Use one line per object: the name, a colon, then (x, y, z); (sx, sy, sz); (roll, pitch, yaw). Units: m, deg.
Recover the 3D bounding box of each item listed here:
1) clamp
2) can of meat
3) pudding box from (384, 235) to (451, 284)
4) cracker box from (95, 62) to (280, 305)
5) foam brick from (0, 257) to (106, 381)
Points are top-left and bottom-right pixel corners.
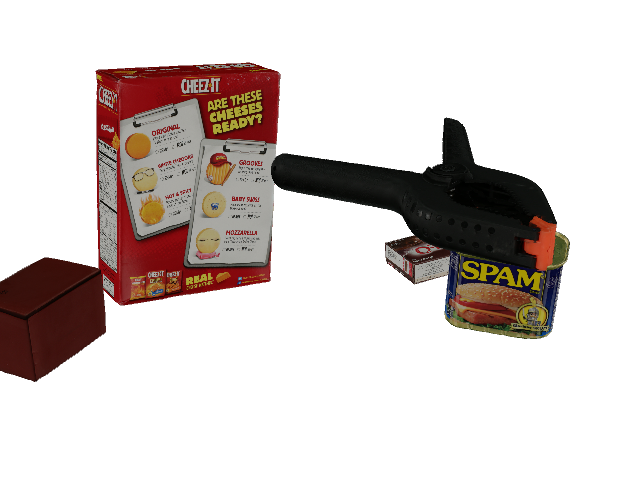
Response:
clamp: (0.073, -0.031, 0.713); (0.164, 0.036, 0.210); (-12, 28, -21)
can of meat: (0.160, 0.035, 0.936); (0.102, 0.084, 0.057); (10, 34, 13)
pudding box: (0.166, 0.022, 1.603); (0.113, 0.039, 0.090); (-16, 26, -20)
cracker box: (-0.128, -0.057, 1.019); (0.163, 0.214, 0.072); (-8, 21, -31)
foam brick: (-0.195, 0.053, 0.744); (0.053, 0.051, 0.078); (12, 28, 27)
